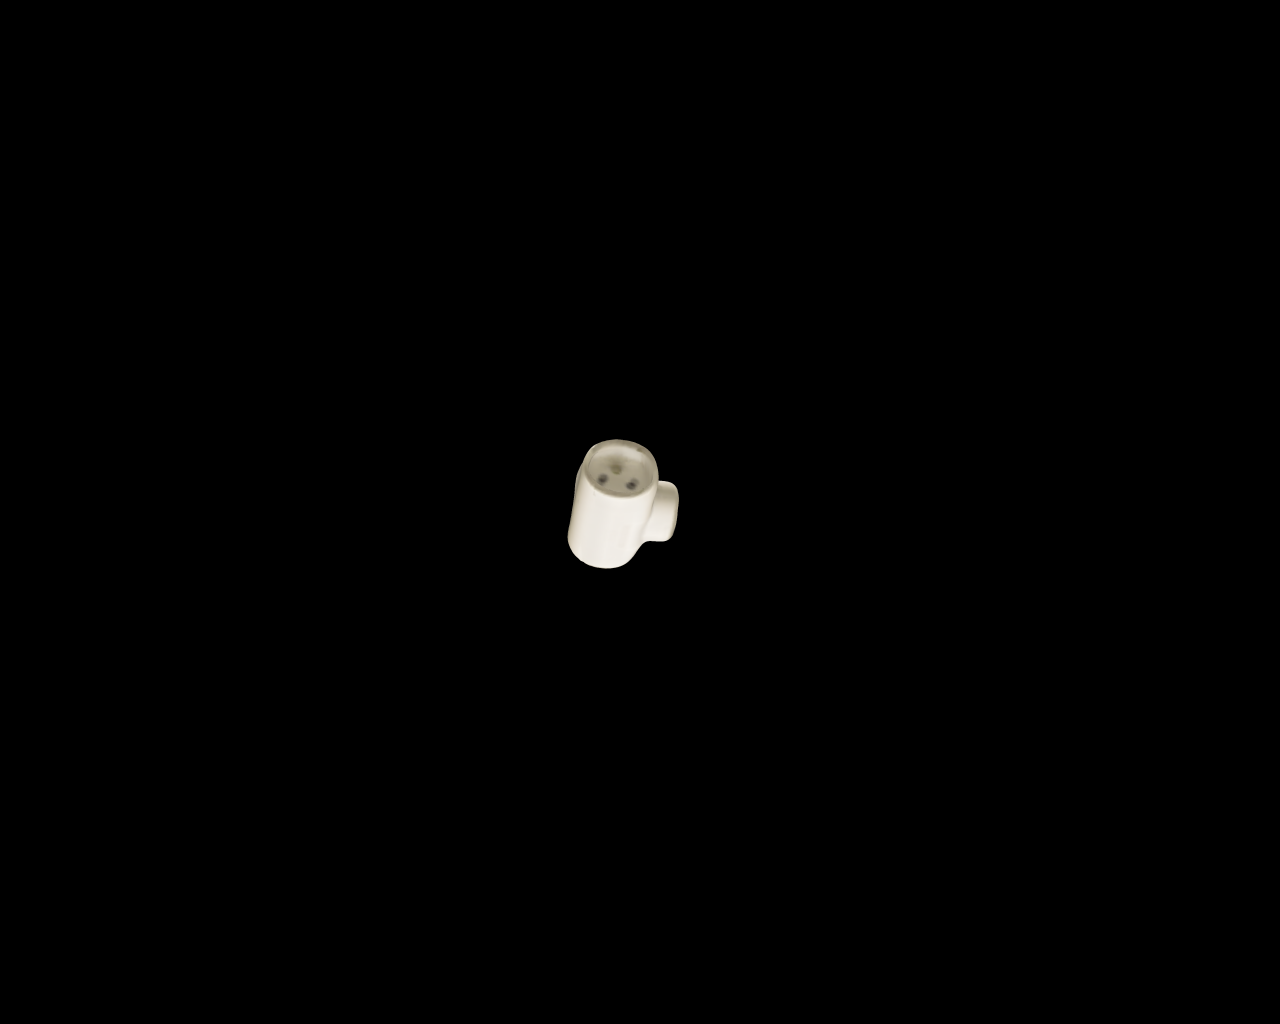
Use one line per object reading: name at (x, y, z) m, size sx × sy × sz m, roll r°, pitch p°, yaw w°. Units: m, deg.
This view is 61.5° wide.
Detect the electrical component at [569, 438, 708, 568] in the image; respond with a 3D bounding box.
electrical component at (0.001, -0.003, 0.650) m, size 0.079 × 0.043 × 0.077 m, roll 5°, pitch -36°, yaw -8°
